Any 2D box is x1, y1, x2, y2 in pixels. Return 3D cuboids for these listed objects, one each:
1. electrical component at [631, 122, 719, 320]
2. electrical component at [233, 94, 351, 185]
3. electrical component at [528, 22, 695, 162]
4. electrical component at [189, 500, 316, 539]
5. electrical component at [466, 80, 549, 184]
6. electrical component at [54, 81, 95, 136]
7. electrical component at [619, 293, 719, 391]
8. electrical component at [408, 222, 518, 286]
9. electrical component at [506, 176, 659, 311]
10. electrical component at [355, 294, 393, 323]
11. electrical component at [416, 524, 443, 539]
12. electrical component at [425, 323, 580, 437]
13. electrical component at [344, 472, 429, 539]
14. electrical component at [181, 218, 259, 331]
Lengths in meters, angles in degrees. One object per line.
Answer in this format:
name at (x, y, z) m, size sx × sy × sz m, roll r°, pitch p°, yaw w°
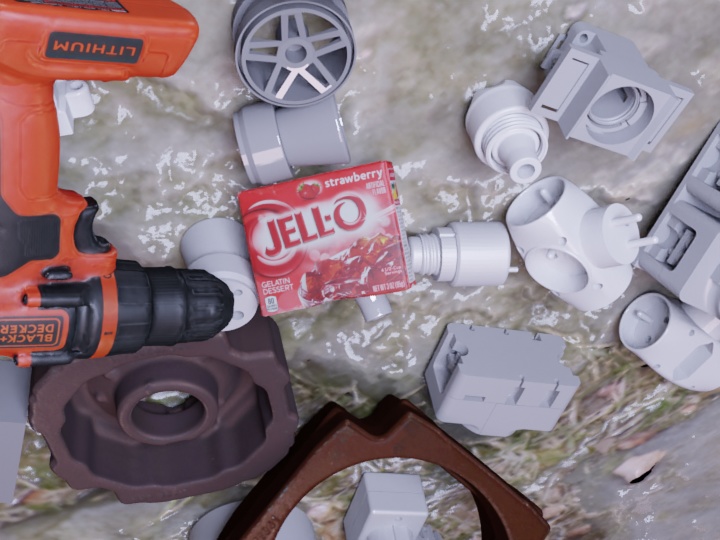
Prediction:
electrical component at (0.281, -0.006, 0.680) m, size 0.186 × 0.060 × 0.105 m, roll 21°, pitch 107°, yaw -27°
electrical component at (-0.037, -0.073, 0.586) m, size 0.055 × 0.045 × 0.045 m, roll -14°, pitch 133°, yaw 2°
electrical component at (0.132, -0.099, 0.583) m, size 0.081 × 0.063 × 0.042 m, roll 15°, pitch 129°, yaw -23°
electrical component at (-0.083, 0.222, 0.836) m, size 0.108 × 0.060 × 0.108 m, roll -5°, pitch 132°, yaw -6°
electrical component at (0.084, -0.073, 0.598) m, size 0.043 × 0.062 × 0.043 m, roll -6°, pitch 133°, yaw -6°
electrical component at (-0.173, -0.097, 0.537) m, size 0.066 × 0.048 × 0.055 m, roll -9°, pitch 141°, yaw -3°
electrical component at (0.233, 0.038, 0.743) m, size 0.077 × 0.043 × 0.079 m, roll 29°, pitch 112°, yaw -31°
electrical component at (0.057, -0.010, 0.665) m, size 0.078 × 0.040 × 0.040 m, roll -1°, pitch 132°, yaw -11°
electrical component at (0.141, -0.018, 0.647) m, size 0.079 × 0.044 × 0.077 m, roll -13°, pitch 128°, yaw 48°
electrical component at (0.000, 0.000, 0.644) m, size 0.048 × 0.062 × 0.048 m, roll -22°, pitch 174°, yaw -2°
electrical component at (0.043, 0.235, 0.889) m, size 0.040 × 0.040 × 0.046 m, roll 27°, pitch 116°, yaw -31°
electrical component at (0.096, 0.078, 0.747) m, size 0.089 × 0.050 × 0.055 m, roll 7°, pitch 130°, yaw -18°
electrical component at (0.022, 0.207, 0.832) m, size 0.047 × 0.076 × 0.065 m, roll 6°, pitch 131°, yaw -17°
electrical component at (-0.083, 0.003, 0.639) m, size 0.045 × 0.055 × 0.045 m, roll -6°, pitch 133°, yaw -6°
